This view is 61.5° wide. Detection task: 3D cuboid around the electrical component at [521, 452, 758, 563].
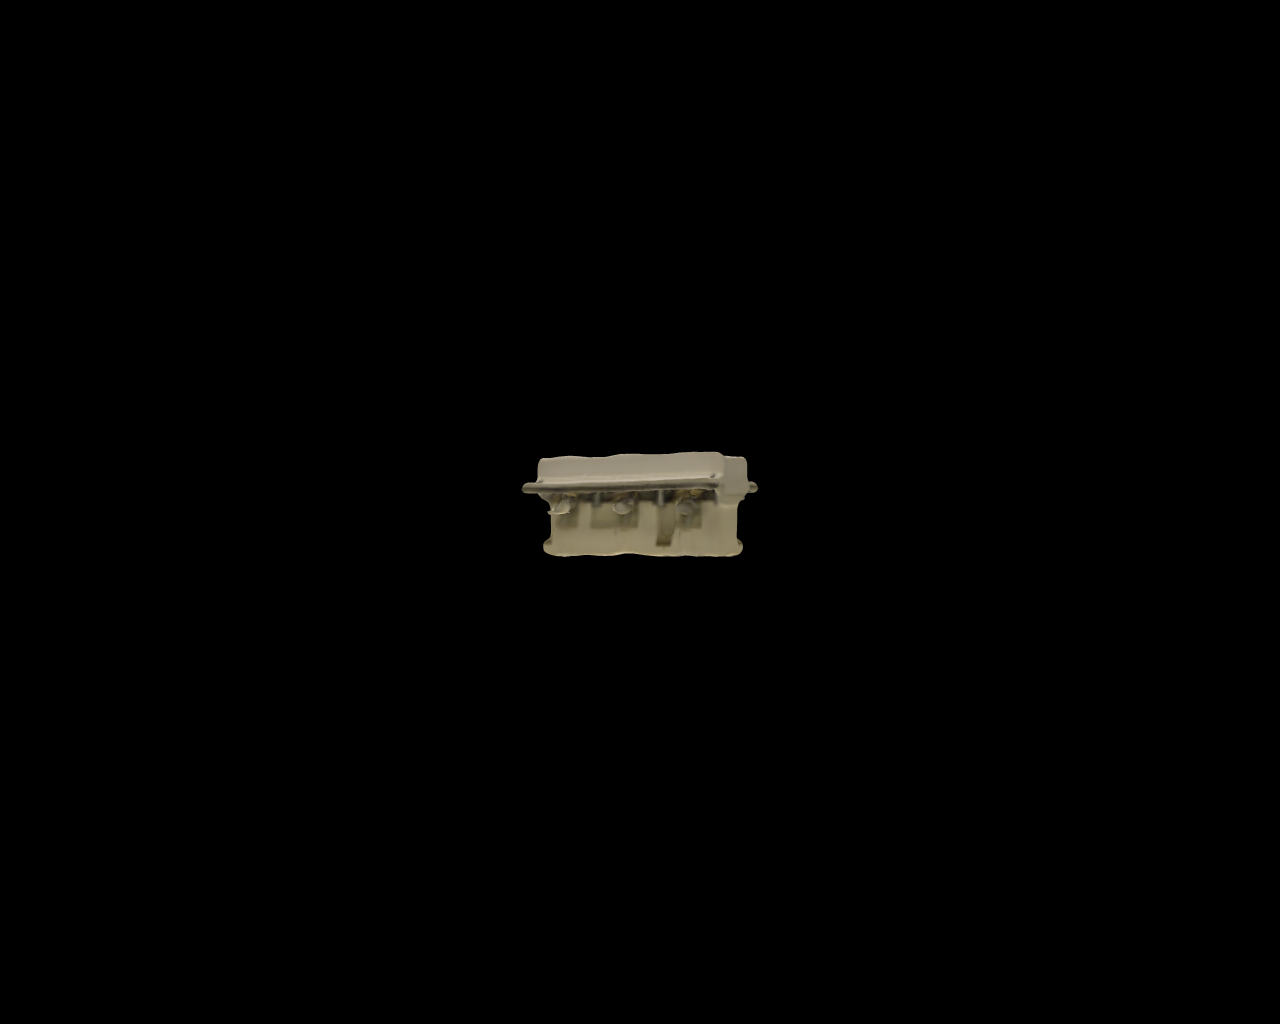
[{"bbox_3d":[0.001,-0.003,0.650,0.121,0.063,0.079,0,0,25],"label":"electrical component"}]
